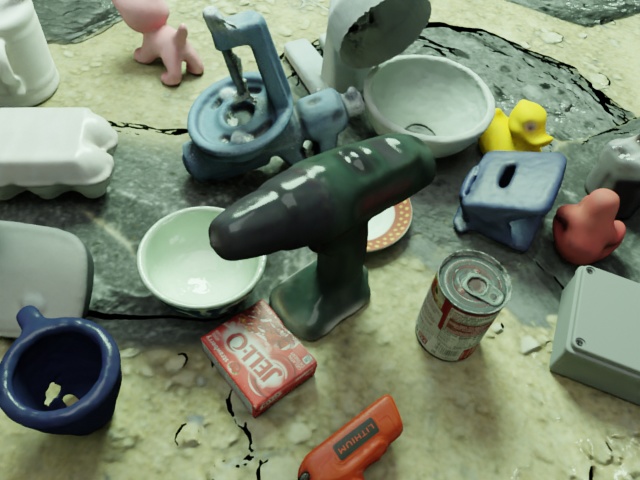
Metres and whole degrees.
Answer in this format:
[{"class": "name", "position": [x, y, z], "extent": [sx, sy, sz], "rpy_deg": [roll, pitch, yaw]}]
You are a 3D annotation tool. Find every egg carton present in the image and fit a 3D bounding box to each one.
[{"class": "egg carton", "position": [-0.307, -0.097, 0.645], "extent": [0.150, 0.069, 0.107], "rpy_deg": [-3, 54, -8]}]

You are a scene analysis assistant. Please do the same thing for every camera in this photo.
[{"class": "camera", "position": [0.426, -0.074, 0.687], "extent": [0.143, 0.101, 0.136], "rpy_deg": [-18, 57, -18]}]

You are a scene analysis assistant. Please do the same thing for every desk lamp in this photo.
[{"class": "desk lamp", "position": [0.034, -0.277, 0.724], "extent": [0.118, 0.213, 0.203], "rpy_deg": [-20, 58, -19]}]

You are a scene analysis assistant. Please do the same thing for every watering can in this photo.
[{"class": "watering can", "position": [-0.394, -0.266, 0.683], "extent": [0.172, 0.194, 0.101], "rpy_deg": [40, 60, 21]}]

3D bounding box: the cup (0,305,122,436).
[{"class": "cup", "position": [-0.215, 0.116, 0.482], "extent": [0.092, 0.095, 0.117], "rpy_deg": [-32, 63, -25]}]

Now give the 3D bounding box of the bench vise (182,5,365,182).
[{"class": "bench vise", "position": [-0.056, -0.165, 0.628], "extent": [0.208, 0.220, 0.121], "rpy_deg": [-26, 60, -22]}]

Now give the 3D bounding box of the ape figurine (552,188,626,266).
[{"class": "ape figurine", "position": [0.305, -0.021, 0.640], "extent": [0.077, 0.092, 0.076], "rpy_deg": [35, 58, 19]}]

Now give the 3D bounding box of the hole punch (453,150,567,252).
[{"class": "hole punch", "position": [0.216, -0.056, 0.657], "extent": [0.101, 0.091, 0.109], "rpy_deg": [24, 55, 12]}]

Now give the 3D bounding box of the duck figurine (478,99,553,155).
[{"class": "duck figurine", "position": [0.252, -0.139, 0.725], "extent": [0.078, 0.086, 0.104], "rpy_deg": [-22, 59, -20]}]

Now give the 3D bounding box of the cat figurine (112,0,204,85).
[{"class": "cat figurine", "position": [-0.219, -0.290, 0.767], "extent": [0.127, 0.118, 0.067], "rpy_deg": [37, 59, 20]}]

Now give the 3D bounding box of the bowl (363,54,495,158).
[{"class": "bowl", "position": [0.133, -0.159, 0.734], "extent": [0.167, 0.075, 0.167], "rpy_deg": [3, 53, -4]}]

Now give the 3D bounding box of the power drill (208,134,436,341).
[{"class": "power drill", "position": [0.005, 0.002, 0.519], "extent": [0.230, 0.208, 0.075], "rpy_deg": [-34, 64, -27]}]

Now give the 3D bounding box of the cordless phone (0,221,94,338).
[{"class": "cordless phone", "position": [-0.285, 0.007, 0.499], "extent": [0.147, 0.185, 0.094], "rpy_deg": [4, 53, -3]}]
